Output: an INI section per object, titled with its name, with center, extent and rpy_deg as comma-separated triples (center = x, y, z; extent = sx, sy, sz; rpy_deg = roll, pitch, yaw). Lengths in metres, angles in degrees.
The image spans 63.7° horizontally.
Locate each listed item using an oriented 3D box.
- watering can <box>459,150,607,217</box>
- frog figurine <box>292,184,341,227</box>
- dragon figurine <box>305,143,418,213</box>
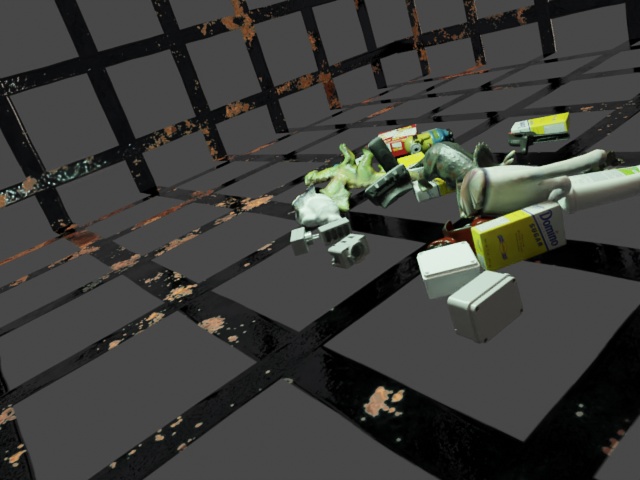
[watering can]
center = 0.422, -0.116, 1.083
extent = 0.224, 0.105, 0.343
rpy_deg = 0, -15, 1
[frog figurine]
center = 0.005, -0.078, 1.559
extent = 0.161, 0.120, 0.139
rpy_deg = 33, 35, 20
[dragon figurine]
center = 0.117, -0.177, 1.672
extent = 0.413, 0.120, 0.246
rpy_deg = 22, 67, 34
